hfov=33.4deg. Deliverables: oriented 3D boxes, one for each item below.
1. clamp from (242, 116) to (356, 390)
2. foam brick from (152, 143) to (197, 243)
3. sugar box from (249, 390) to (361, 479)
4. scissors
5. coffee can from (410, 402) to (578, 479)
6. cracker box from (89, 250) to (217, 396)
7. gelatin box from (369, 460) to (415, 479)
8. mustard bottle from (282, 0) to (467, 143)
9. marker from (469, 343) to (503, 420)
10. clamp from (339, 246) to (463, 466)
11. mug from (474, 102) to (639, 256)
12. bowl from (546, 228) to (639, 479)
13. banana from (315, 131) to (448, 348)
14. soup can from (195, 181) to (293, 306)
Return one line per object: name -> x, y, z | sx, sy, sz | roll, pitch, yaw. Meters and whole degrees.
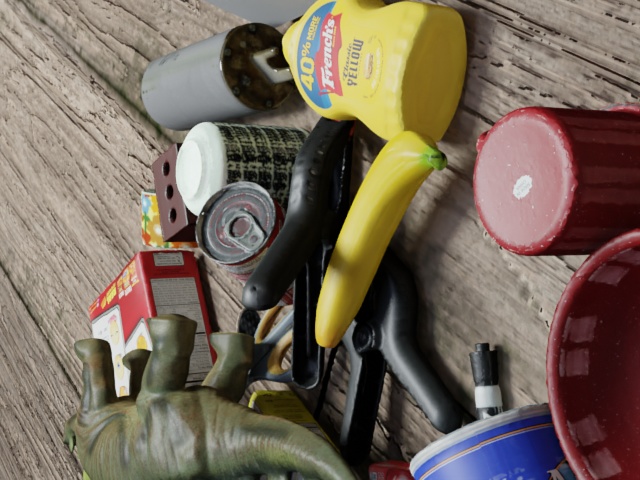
clamp -> -0.005, 0.001, 0.806 | 0.164, 0.036, 0.210 | 74, -153, -54
foam brick -> -0.111, -0.042, 0.948 | 0.053, 0.051, 0.078 | -31, 65, 53
sugar box -> -0.016, 0.199, 0.854 | 0.176, 0.048, 0.093 | -141, 56, -60
scissors -> -0.060, 0.125, 0.900 | 0.202, 0.016, 0.096 | -56, 32, 11
coffee can -> 0.122, 0.178, 0.609 | 0.103, 0.102, 0.140 | -49, 51, 46
cracker box -> -0.163, 0.137, 1.081 | 0.164, 0.071, 0.214 | -40, 59, 52
gelatin box -> 0.069, 0.204, 0.760 | 0.073, 0.030, 0.089 | -12, 81, 57
mustard bottle -> 0.027, -0.135, 0.790 | 0.192, 0.058, 0.096 | 29, 115, 54
marker -> 0.113, 0.128, 0.699 | 0.020, 0.020, 0.121 | -16, 77, 56
clamp -> 0.052, 0.075, 0.777 | 0.120, 0.039, 0.171 | -16, 75, 44
mug -> 0.135, -0.038, 0.603 | 0.117, 0.081, 0.093 | 44, 127, 47
bowl -> 0.191, 0.073, 0.544 | 0.162, 0.055, 0.162 | 2, 93, 57
banana -> 0.036, -0.009, 0.734 | 0.069, 0.037, 0.198 | -72, 6, -49
soup can -> -0.045, 0.006, 0.849 | 0.069, 0.102, 0.068 | -10, 63, 20
